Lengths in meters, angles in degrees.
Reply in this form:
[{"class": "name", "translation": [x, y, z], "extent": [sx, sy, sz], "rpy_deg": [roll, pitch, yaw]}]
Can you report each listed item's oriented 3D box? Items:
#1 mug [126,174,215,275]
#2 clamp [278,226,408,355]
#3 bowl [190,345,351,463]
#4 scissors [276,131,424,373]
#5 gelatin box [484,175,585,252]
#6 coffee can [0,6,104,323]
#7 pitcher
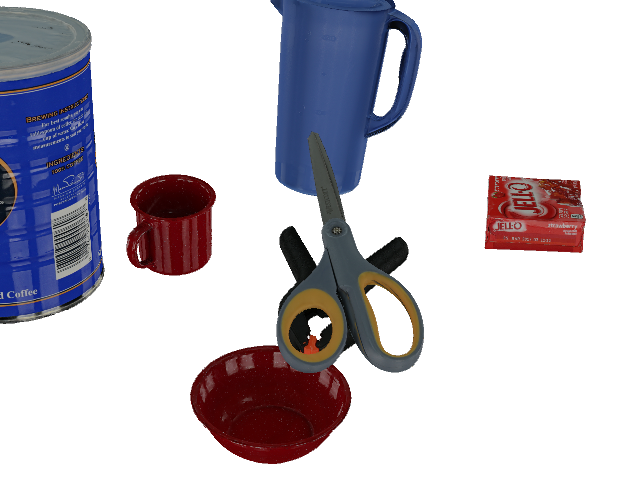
[{"class": "mug", "translation": [-0.169, -0.009, 1.177], "extent": [0.093, 0.081, 0.117], "rpy_deg": [22, 40, 26]}, {"class": "clamp", "translation": [-0.001, 0.044, 0.946], "extent": [0.120, 0.039, 0.171], "rpy_deg": [7, 37, 20]}, {"class": "bowl", "translation": [-0.050, 0.175, 1.083], "extent": [0.162, 0.055, 0.162], "rpy_deg": [1, 31, -1]}, {"class": "scissors", "translation": [-0.004, 0.009, 0.677], "extent": [0.096, 0.202, 0.016], "rpy_deg": [-20, -38, -14]}, {"class": "gelatin box", "translation": [0.166, -0.022, 0.831], "extent": [0.073, 0.030, 0.089], "rpy_deg": [4, 24, 9]}, {"class": "coffee can", "translation": [-0.170, -0.042, 0.567], "extent": [0.103, 0.140, 0.103], "rpy_deg": [2, 28, -1]}, {"class": "pitcher", "translation": [0.019, -0.179, 1.287], "extent": [0.144, 0.243, 0.149], "rpy_deg": [-7, 28, -26]}]
